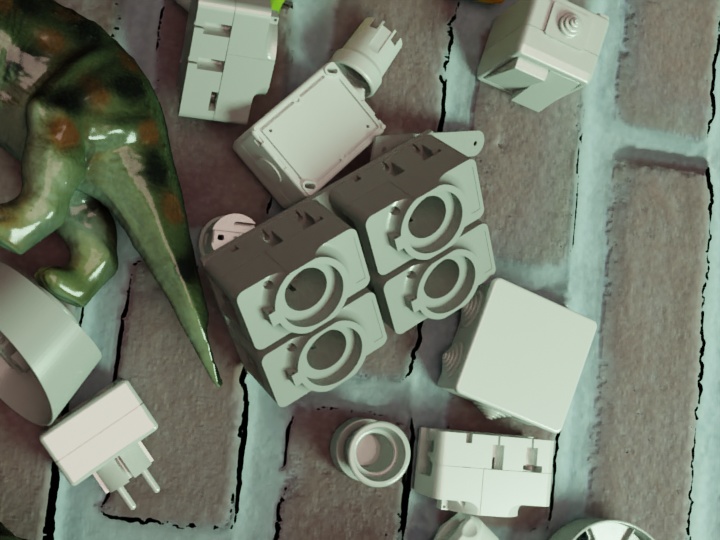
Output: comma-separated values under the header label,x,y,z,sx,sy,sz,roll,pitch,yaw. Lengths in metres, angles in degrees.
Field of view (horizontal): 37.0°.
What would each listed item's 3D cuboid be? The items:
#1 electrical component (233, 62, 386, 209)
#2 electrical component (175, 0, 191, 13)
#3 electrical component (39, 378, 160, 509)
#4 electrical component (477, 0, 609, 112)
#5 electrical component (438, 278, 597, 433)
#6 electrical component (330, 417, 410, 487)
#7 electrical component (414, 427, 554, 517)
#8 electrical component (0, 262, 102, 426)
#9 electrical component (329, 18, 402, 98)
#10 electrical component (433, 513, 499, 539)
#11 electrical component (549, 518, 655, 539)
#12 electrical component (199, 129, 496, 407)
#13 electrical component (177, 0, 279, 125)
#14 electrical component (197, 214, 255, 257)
label,x,y,z,sx,sy,sz,roll,pitch,yaw
electrical component,-0.033,-0.097,0.760,0.096,0.061,0.061,-44,100,-22
electrical component,-0.099,-0.190,0.753,0.062,0.043,0.043,40,76,-11
electrical component,-0.162,0.121,0.709,0.066,0.047,0.076,-34,96,-16
electrical component,0.135,-0.161,0.792,0.062,0.096,0.061,21,81,-14
electrical component,0.114,0.063,0.794,0.100,0.048,0.099,24,80,-13
electrical component,0.006,0.127,0.754,0.045,0.055,0.045,1,85,-16
electrical component,0.089,0.147,0.780,0.089,0.050,0.055,7,84,-16
electrical component,-0.214,0.045,0.676,0.099,0.099,0.064,44,70,-9
electrical component,0.004,-0.155,0.784,0.040,0.040,0.046,37,71,-11
electrical component,0.085,0.209,0.778,0.062,0.043,0.043,46,75,-10
electrical component,0.181,0.233,0.793,0.099,0.064,0.099,1,85,-16
electrical component,0.000,0.000,0.730,0.186,0.060,0.105,-31,131,-18
electrical component,-0.089,-0.149,0.727,0.056,0.089,0.050,6,39,-16
electrical component,-0.089,-0.019,0.742,0.040,0.046,0.040,1,85,-16
